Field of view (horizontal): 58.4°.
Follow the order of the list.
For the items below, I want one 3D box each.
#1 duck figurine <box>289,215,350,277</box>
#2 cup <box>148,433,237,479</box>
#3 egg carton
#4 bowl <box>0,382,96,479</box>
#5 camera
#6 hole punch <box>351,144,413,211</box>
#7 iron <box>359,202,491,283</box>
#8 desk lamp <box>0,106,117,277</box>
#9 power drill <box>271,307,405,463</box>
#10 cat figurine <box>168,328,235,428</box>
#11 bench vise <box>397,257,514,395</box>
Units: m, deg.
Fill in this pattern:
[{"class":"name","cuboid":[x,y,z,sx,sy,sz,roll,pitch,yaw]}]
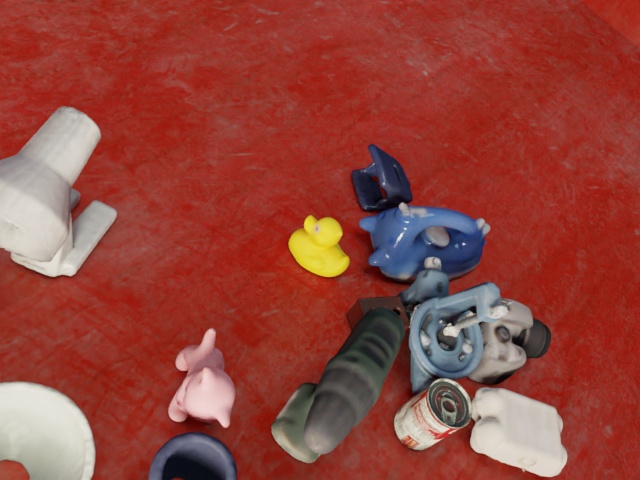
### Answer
[{"class":"duck figurine","cuboid":[0.008,0.003,0.913,0.104,0.086,0.078,37,47,4]},{"class":"cup","cuboid":[-0.139,0.279,0.618,0.092,0.095,0.117,-11,61,-33]},{"class":"egg carton","cuboid":[0.293,0.286,0.852,0.150,0.069,0.107,21,48,-11]},{"class":"bowl","cuboid":[-0.317,0.234,0.575,0.168,0.074,0.167,14,50,-17]},{"class":"camera","cuboid":[0.314,0.159,0.939,0.137,0.100,0.143,18,49,-14]},{"class":"hole punch","cuboid":[0.124,-0.116,1.061,0.101,0.091,0.108,2,54,-26]},{"class":"iron","cuboid":[0.205,-0.007,0.985,0.259,0.141,0.118,5,53,-24]},{"class":"desk lamp","cuboid":[-0.331,-0.046,0.690,0.118,0.213,0.203,26,47,-7]},{"class":"power drill","cuboid":[0.018,0.189,0.691,0.075,0.208,0.230,37,47,4]},{"class":"cat figurine","cuboid":[-0.137,0.169,0.688,0.067,0.117,0.127,11,51,-19]},{"class":"bench vise","cuboid":[0.180,0.101,0.834,0.122,0.219,0.207,-3,56,-29]}]
